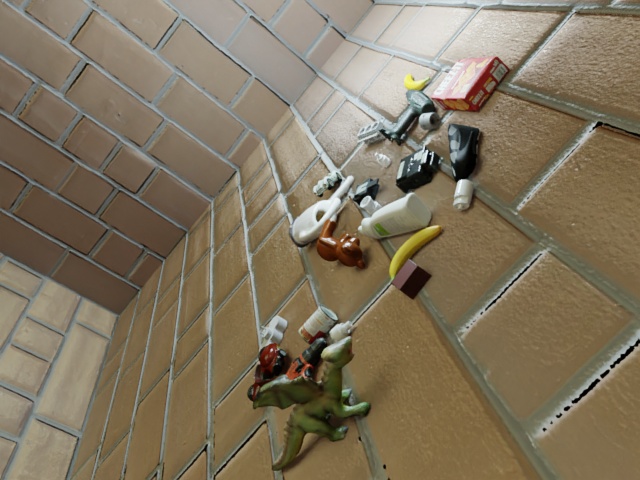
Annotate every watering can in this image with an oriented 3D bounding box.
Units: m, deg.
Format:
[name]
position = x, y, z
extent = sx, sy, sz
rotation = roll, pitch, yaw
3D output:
[watering can]
position = 0.006, -0.095, 1.897
extent = 0.221, 0.103, 0.355
rotation = -33, 16, 44

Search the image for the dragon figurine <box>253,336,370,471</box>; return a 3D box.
[dragon figurine]
position = -0.048, 0.381, 1.182
extent = 0.407, 0.240, 0.124
rotation = -47, 29, 11
